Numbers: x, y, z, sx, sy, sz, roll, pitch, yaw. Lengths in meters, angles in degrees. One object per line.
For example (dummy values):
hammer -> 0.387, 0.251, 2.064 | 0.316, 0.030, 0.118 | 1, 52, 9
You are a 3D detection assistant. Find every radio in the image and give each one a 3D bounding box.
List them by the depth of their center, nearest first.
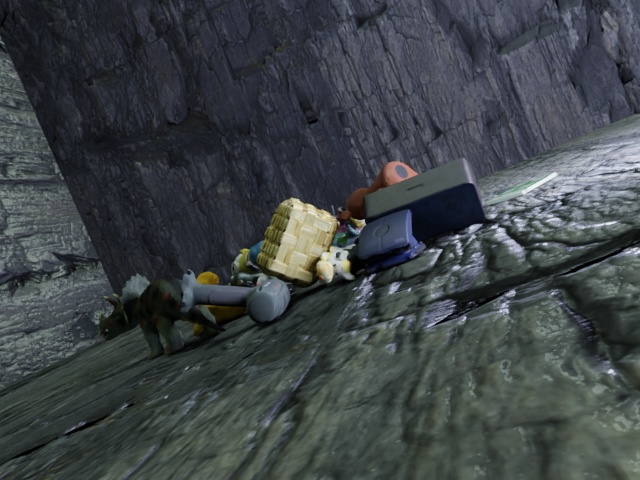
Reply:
radio -> 0.217, -0.066, 1.110 | 0.230, 0.131, 0.073 | -19, 47, 23

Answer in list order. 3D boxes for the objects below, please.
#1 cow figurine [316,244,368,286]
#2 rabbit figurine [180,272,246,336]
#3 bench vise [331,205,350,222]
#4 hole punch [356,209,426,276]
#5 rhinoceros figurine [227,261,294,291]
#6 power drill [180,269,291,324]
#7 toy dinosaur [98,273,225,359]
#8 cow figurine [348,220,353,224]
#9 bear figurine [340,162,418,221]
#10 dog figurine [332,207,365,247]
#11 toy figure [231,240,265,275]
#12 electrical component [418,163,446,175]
cow figurine -> 0.053, 0.050, 1.085 | 0.098, 0.068, 0.167 | -12, 7, 18
rabbit figurine -> -0.255, 0.152, 1.297 | 0.173, 0.121, 0.162 | 0, 16, 31
bench vise -> 0.118, -0.038, 1.645 | 0.241, 0.128, 0.223 | 5, 13, 41
hole punch -> 0.133, 0.004, 1.040 | 0.142, 0.092, 0.116 | -18, 7, 25
rhinoceros figurine -> -0.158, 0.109, 1.356 | 0.190, 0.073, 0.112 | -10, -37, 25
power drill -> -0.160, 0.107, 1.035 | 0.207, 0.086, 0.232 | 11, 4, -7
toy dinosaur -> -0.336, 0.145, 1.165 | 0.405, 0.192, 0.131 | -24, 3, 41
cow figurine -> 0.158, -0.097, 1.468 | 0.195, 0.085, 0.127 | -29, -4, 27
bear figurine -> 0.147, -0.090, 1.265 | 0.196, 0.132, 0.120 | -47, 0, 43
dog figurine -> 0.028, 0.027, 1.394 | 0.219, 0.109, 0.191 | -43, -44, 22
toy figure -> -0.159, 0.058, 1.407 | 0.180, 0.089, 0.082 | -29, 20, 33
electrical component -> 0.285, -0.158, 1.419 | 0.119, 0.048, 0.075 | -21, -9, -25
